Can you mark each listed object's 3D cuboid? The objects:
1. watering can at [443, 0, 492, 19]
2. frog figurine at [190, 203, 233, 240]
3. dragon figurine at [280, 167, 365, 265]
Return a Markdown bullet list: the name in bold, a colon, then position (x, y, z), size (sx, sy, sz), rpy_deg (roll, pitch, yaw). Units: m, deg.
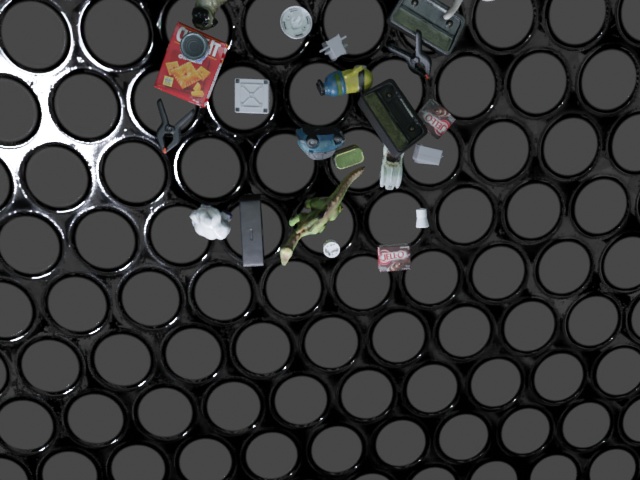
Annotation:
- **watering can**: position (0.488, -0.843, 1.595), size (0.350, 0.104, 0.222), rpy_deg (-32, 105, -14)
- **frog figurine**: position (-0.359, -0.053, 1.681), size (0.136, 0.161, 0.122), rpy_deg (41, 99, -12)
- **dragon figurine**: position (0.005, -0.084, 1.668), size (0.122, 0.245, 0.408), rpy_deg (41, 99, -8)
